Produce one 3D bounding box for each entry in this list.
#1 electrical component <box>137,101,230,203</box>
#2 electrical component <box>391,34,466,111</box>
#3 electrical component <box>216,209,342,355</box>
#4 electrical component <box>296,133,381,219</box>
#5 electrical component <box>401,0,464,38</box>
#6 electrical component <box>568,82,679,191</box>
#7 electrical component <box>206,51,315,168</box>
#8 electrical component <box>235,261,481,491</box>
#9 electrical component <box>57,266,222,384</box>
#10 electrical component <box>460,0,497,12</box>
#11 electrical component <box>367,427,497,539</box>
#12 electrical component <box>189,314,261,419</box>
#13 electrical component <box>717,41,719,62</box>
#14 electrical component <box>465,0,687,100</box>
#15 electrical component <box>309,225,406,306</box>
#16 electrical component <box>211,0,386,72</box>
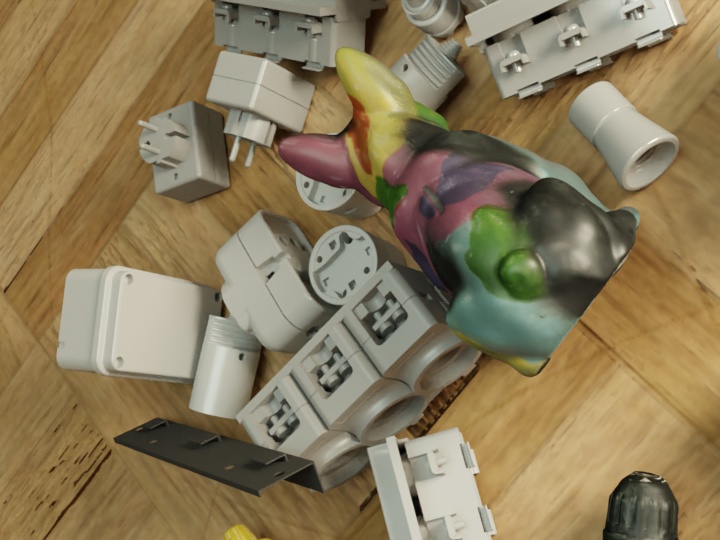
[{"bbox_3d":[-0.146,-0.096,0.841,0.047,0.077,0.065,-17,73,28],"label":"electrical component"},{"bbox_3d":[0.040,-0.129,0.752,0.081,0.043,0.043,-45,61,17],"label":"electrical component"},{"bbox_3d":[-0.060,0.012,0.781,0.059,0.054,0.095,-42,62,19],"label":"electrical component"},{"bbox_3d":[-0.010,-0.065,0.769,0.055,0.047,0.055,-6,78,31],"label":"electrical component"},{"bbox_3d":[0.046,-0.185,0.748,0.035,0.061,0.035,-7,77,31],"label":"electrical component"},{"bbox_3d":[0.161,-0.087,0.671,0.044,0.044,0.065,-46,56,17],"label":"electrical component"},{"bbox_3d":[-0.080,-0.116,0.810,0.047,0.066,0.076,17,90,33],"label":"electrical component"},{"bbox_3d":[0.007,0.074,0.707,0.150,0.089,0.061,-46,61,17],"label":"electrical component"},{"bbox_3d":[-0.162,0.043,0.804,0.057,0.113,0.078,0,81,35],"label":"electrical component"},{"bbox_3d":[0.079,-0.239,0.710,0.056,0.109,0.108,-12,75,27],"label":"electrical component"},{"bbox_3d":[0.053,0.165,0.676,0.063,0.078,0.121,-17,71,5],"label":"electrical component"},{"bbox_3d":[-0.097,0.067,0.801,0.043,0.043,0.081,10,87,33],"label":"electrical component"},{"bbox_3d":[0.257,-0.134,0.612,0.095,0.054,0.059,-38,64,21],"label":"electrical component"},{"bbox_3d":[0.138,-0.157,0.683,0.121,0.079,0.063,-20,93,27],"label":"electrical component"},{"bbox_3d":[0.000,0.000,0.750,0.055,0.047,0.055,-6,78,31],"label":"electrical component"},{"bbox_3d":[-0.053,-0.190,0.805,0.121,0.079,0.063,17,115,33],"label":"electrical component"}]
